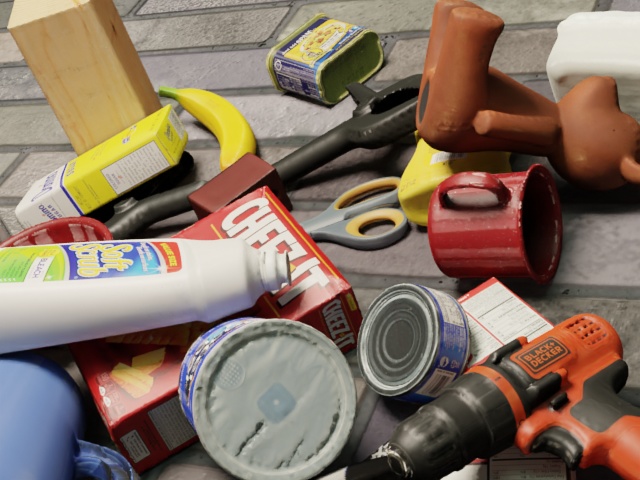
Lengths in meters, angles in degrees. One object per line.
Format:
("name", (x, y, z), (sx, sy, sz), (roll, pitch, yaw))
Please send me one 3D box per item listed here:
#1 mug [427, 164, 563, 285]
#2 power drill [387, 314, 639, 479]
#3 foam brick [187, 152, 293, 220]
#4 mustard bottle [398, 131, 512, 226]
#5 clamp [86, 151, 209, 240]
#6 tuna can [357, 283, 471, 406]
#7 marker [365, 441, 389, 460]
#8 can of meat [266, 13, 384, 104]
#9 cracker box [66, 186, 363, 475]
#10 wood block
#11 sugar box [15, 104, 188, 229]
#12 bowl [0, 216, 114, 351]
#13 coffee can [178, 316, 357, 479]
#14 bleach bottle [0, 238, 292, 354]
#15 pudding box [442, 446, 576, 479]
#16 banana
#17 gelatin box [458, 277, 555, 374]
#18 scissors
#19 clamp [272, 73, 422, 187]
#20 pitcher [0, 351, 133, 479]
("mug", (0.131, -0.016, 0.831), (0.082, 0.117, 0.093), (-2, 62, 32))
("power drill", (0.157, 0.133, 0.620), (0.184, 0.057, 0.188), (-26, 50, -29))
("foam brick", (-0.075, -0.036, 1.009), (0.078, 0.053, 0.051), (-39, 40, -19))
("mustard bottle", (0.133, -0.093, 0.969), (0.096, 0.058, 0.191), (-10, 38, 24))
("clamp", (-0.179, -0.026, 1.057), (0.171, 0.039, 0.120), (-38, 23, -12))
("tuna can", (0.066, 0.075, 0.774), (0.086, 0.033, 0.086), (-23, 59, 44))
("marker", (0.043, 0.154, 0.738), (0.121, 0.020, 0.020), (-36, 39, -18))
("can of meat", (0.007, -0.198, 1.167), (0.102, 0.057, 0.084), (-42, 43, -23))
("cracker box", (-0.094, 0.064, 0.866), (0.213, 0.072, 0.164), (-30, 43, -10))
("wood block", (-0.237, -0.169, 1.127), (0.090, 0.206, 0.091), (-16, 38, 6))
("sugar box", (-0.222, -0.069, 1.088), (0.176, 0.048, 0.093), (-25, 21, 13))
("bowl", (-0.255, 0.050, 0.988), (0.162, 0.055, 0.162), (-14, 38, 11))
("coffee can", (-0.040, 0.104, 0.721), (0.102, 0.103, 0.140), (-30, 3, -11))
("bleach bottle", (-0.147, 0.033, 0.816), (0.251, 0.068, 0.102), (-7, 24, 5))
("pudding box", (0.117, 0.160, 0.677), (0.090, 0.039, 0.113), (-6, 42, 16))
("banana", (-0.106, -0.115, 1.129), (0.069, 0.037, 0.198), (-15, 36, -23))
("gelatin box", (0.127, 0.075, 0.785), (0.073, 0.030, 0.089), (-31, 39, -13))
("scissors", (-0.006, 0.001, 0.958), (0.201, 0.016, 0.096), (-27, 37, -7))
("clamp", (0.042, -0.109, 1.013), (0.164, 0.036, 0.210), (-47, 22, -25))
("pitcher", (-0.217, 0.165, 0.726), (0.145, 0.149, 0.243), (-45, 13, 8))
